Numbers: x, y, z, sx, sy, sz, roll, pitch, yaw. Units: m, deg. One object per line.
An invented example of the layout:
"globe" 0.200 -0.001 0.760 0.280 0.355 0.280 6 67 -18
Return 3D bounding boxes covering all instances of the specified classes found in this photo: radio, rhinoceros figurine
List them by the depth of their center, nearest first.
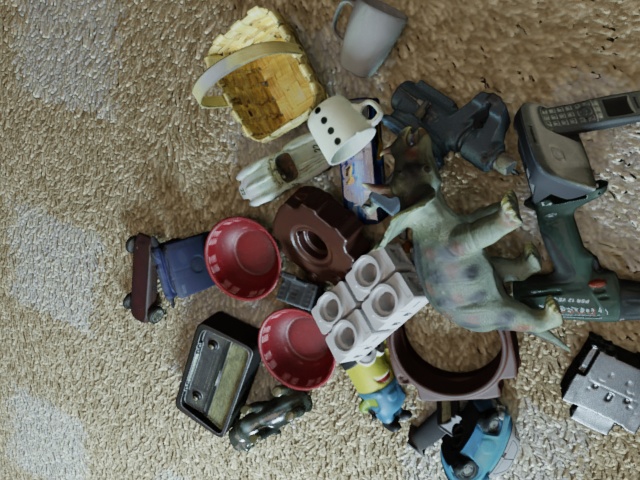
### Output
"rhinoceros figurine" -0.104 0.346 1.047 0.190 0.112 0.073 -36 71 14
"radio" -0.202 0.266 1.081 0.131 0.073 0.229 26 111 15

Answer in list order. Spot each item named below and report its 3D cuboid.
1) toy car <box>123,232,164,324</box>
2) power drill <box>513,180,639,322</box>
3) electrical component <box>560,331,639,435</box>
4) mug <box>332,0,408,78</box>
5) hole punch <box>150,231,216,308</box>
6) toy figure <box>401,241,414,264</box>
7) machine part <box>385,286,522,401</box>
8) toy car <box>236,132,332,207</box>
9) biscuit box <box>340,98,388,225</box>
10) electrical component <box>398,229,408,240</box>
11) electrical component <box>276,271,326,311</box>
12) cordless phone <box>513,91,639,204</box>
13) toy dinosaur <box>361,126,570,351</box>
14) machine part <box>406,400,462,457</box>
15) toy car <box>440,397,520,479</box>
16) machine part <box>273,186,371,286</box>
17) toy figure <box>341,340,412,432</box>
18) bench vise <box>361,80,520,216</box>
"toy car" -0.359 0.079 1.113 0.089 0.053 0.202 22 114 27
"power drill" 0.393 0.020 0.779 0.232 0.086 0.207 -10 106 27
"electrical component" 0.438 0.225 0.816 0.115 0.058 0.134 23 110 18
"mug" 0.064 -0.312 0.827 0.110 0.081 0.107 28 121 8
"hole punch" -0.253 0.048 1.031 0.092 0.116 0.142 -9 100 16
"toy figure" 0.164 0.024 0.880 0.155 0.058 0.064 -17 84 26
"machine part" 0.212 0.155 0.877 0.201 0.087 0.201 -10 100 24
"toy car" -0.062 -0.122 0.938 0.202 0.056 0.073 -24 93 25
"biscuit box" 0.069 -0.127 0.879 0.059 0.063 0.202 -1 103 22
"electrical component" 0.154 -0.045 0.886 0.063 0.021 0.094 7 105 20
"electrical component" -0.034 0.093 0.940 0.075 0.119 0.047 15 81 24
"cordless phone" 0.366 -0.131 0.722 0.184 0.147 0.088 -11 143 16
"toy dinosaur" 0.200 0.044 0.729 0.192 0.131 0.404 -19 116 24
"machine part" 0.201 0.316 0.932 0.039 0.084 0.138 24 122 -12
"toy car" 0.275 0.333 0.894 0.103 0.109 0.161 27 101 -9
"machine part" -0.002 -0.003 0.903 0.180 0.056 0.179 27 140 25
"toy figure" 0.093 0.247 0.952 0.089 0.082 0.180 -21 97 30
"bench vise" 0.161 -0.120 0.800 0.224 0.129 0.240 42 97 17
